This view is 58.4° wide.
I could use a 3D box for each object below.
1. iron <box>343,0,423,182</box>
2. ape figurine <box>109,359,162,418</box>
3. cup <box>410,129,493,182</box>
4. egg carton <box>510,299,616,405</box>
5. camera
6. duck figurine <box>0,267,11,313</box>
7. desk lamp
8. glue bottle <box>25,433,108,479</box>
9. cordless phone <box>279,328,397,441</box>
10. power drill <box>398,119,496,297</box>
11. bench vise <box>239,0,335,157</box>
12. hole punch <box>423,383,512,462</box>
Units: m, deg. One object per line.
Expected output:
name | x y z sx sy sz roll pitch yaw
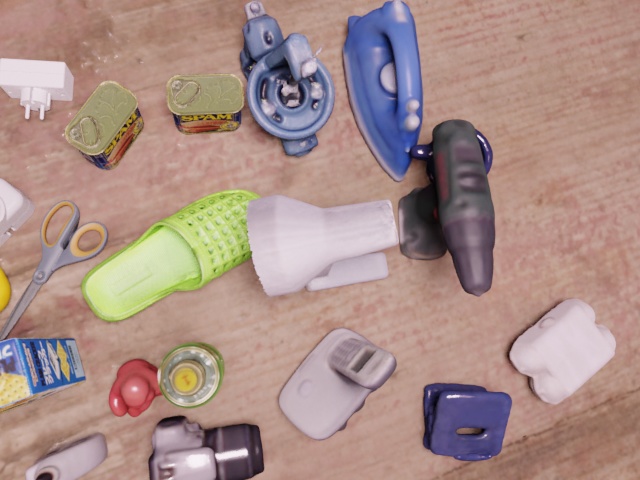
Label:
iron | 0.112 -0.226 0.825 0.119 0.141 0.258 -8 82 -10
ape figurine | -0.231 0.189 0.725 0.078 0.092 0.076 -7 81 -10
cup | 0.180 -0.113 0.841 0.118 0.095 0.092 4 80 -8
egg carton | 0.352 0.159 0.835 0.150 0.069 0.107 -37 88 -13
camera | -0.138 0.292 0.718 0.137 0.100 0.143 -6 81 -10
duck figurine | -0.447 0.053 0.717 0.104 0.086 0.077 41 77 0
desk lamp | 0.007 0.003 0.732 0.203 0.213 0.118 -10 82 -10
glue bottle | -0.300 0.263 0.660 0.078 0.173 0.037 -18 83 -11
cordless phone | 0.025 0.184 0.719 0.094 0.185 0.148 39 77 -1
power drill | 0.170 -0.032 0.767 0.076 0.208 0.230 0 80 -9
bench vise | -0.060 -0.228 0.758 0.121 0.219 0.207 -40 88 -13
hole punch | 0.202 0.251 0.784 0.109 0.091 0.101 4 80 -8
